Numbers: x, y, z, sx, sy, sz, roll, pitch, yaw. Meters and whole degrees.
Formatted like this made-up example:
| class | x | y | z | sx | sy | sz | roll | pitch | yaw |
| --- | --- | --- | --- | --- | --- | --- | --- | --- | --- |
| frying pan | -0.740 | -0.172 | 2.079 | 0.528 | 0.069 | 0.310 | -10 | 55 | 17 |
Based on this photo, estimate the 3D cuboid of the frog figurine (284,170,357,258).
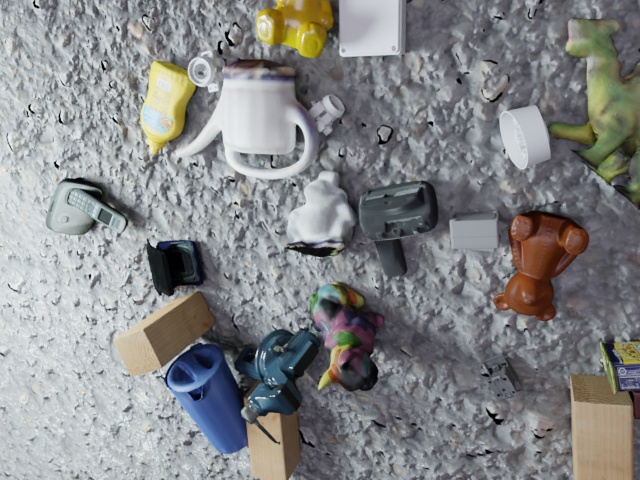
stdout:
| class | x | y | z | sx | sy | sz | roll | pitch | yaw |
| --- | --- | --- | --- | --- | --- | --- | --- | --- | --- |
| frog figurine | 0.003 | -0.051 | 1.007 | 0.137 | 0.121 | 0.162 | -8 | 67 | 32 |

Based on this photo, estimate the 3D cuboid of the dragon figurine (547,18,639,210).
| class | x | y | z | sx | sy | sz | roll | pitch | yaw |
| --- | --- | --- | --- | --- | --- | --- | --- | --- | --- |
| dragon figurine | 0.510 | -0.174 | 0.764 | 0.411 | 0.123 | 0.240 | 41 | 107 | 5 |

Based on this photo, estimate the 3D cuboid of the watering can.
| class | x | y | z | sx | sy | sz | roll | pitch | yaw |
| --- | --- | --- | --- | --- | --- | --- | --- | --- | --- |
| watering can | -0.155 | -0.236 | 1.002 | 0.348 | 0.105 | 0.221 | 11 | 108 | 27 |
